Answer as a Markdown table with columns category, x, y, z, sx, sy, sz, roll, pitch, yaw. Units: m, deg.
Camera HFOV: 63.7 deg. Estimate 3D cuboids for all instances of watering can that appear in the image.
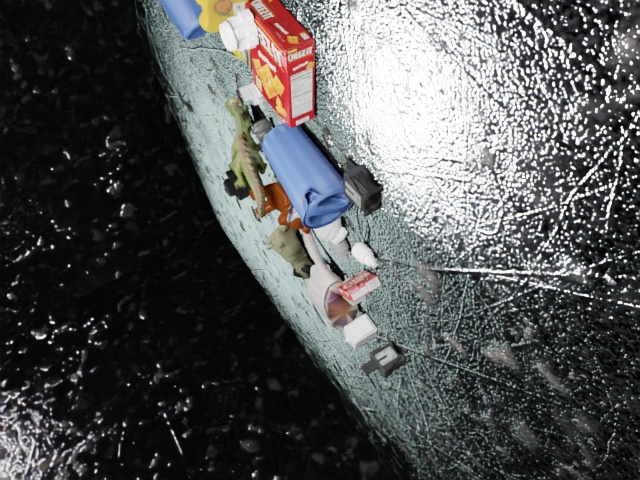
| category | x | y | z | sx | sy | sz | roll | pitch | yaw |
| --- | --- | --- | --- | --- | --- | --- | --- | --- | --- |
| watering can | 0.019 | 0.131 | 1.590 | 0.104 | 0.342 | 0.226 | -20 | 22 | -17 |

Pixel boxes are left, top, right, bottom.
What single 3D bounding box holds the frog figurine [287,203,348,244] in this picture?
| category | x | y | z | sx | sy | sz | roll | pitch | yaw |
| --- | --- | --- | --- | --- | --- | --- | --- | --- | --- |
| frog figurine | 0.004 | -0.066 | 1.312 | 0.159 | 0.125 | 0.134 | 22 | -39 | -1 |

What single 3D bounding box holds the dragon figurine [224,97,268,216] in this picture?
| category | x | y | z | sx | sy | sz | roll | pitch | yaw |
| --- | --- | --- | --- | --- | --- | --- | --- | --- | --- |
| dragon figurine | -0.223 | -0.286 | 1.541 | 0.122 | 0.237 | 0.419 | -15 | 48 | -11 |
